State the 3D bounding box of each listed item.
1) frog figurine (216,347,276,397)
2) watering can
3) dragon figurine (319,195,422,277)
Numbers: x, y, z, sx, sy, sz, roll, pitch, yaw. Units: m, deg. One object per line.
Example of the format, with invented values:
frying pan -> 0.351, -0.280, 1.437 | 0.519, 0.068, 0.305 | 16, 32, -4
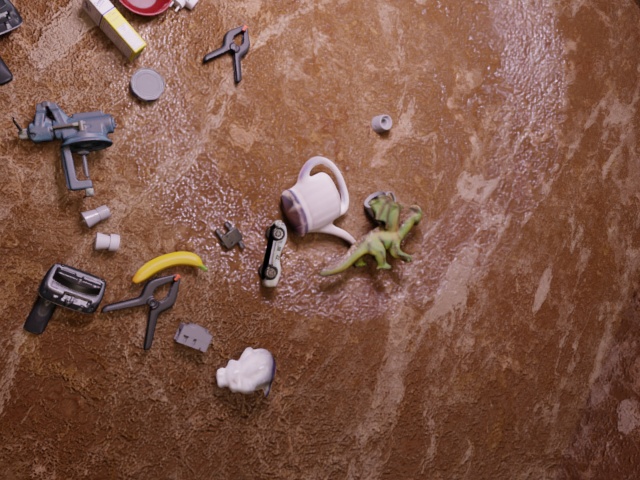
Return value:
frog figurine -> -0.211, 0.372, 1.472 | 0.159, 0.120, 0.141 | 15, 51, -18
watering can -> 0.005, -0.080, 1.592 | 0.226, 0.104, 0.342 | -28, 112, -25
dragon figurine -> 0.176, -0.026, 1.633 | 0.412, 0.123, 0.240 | -11, 109, -32
